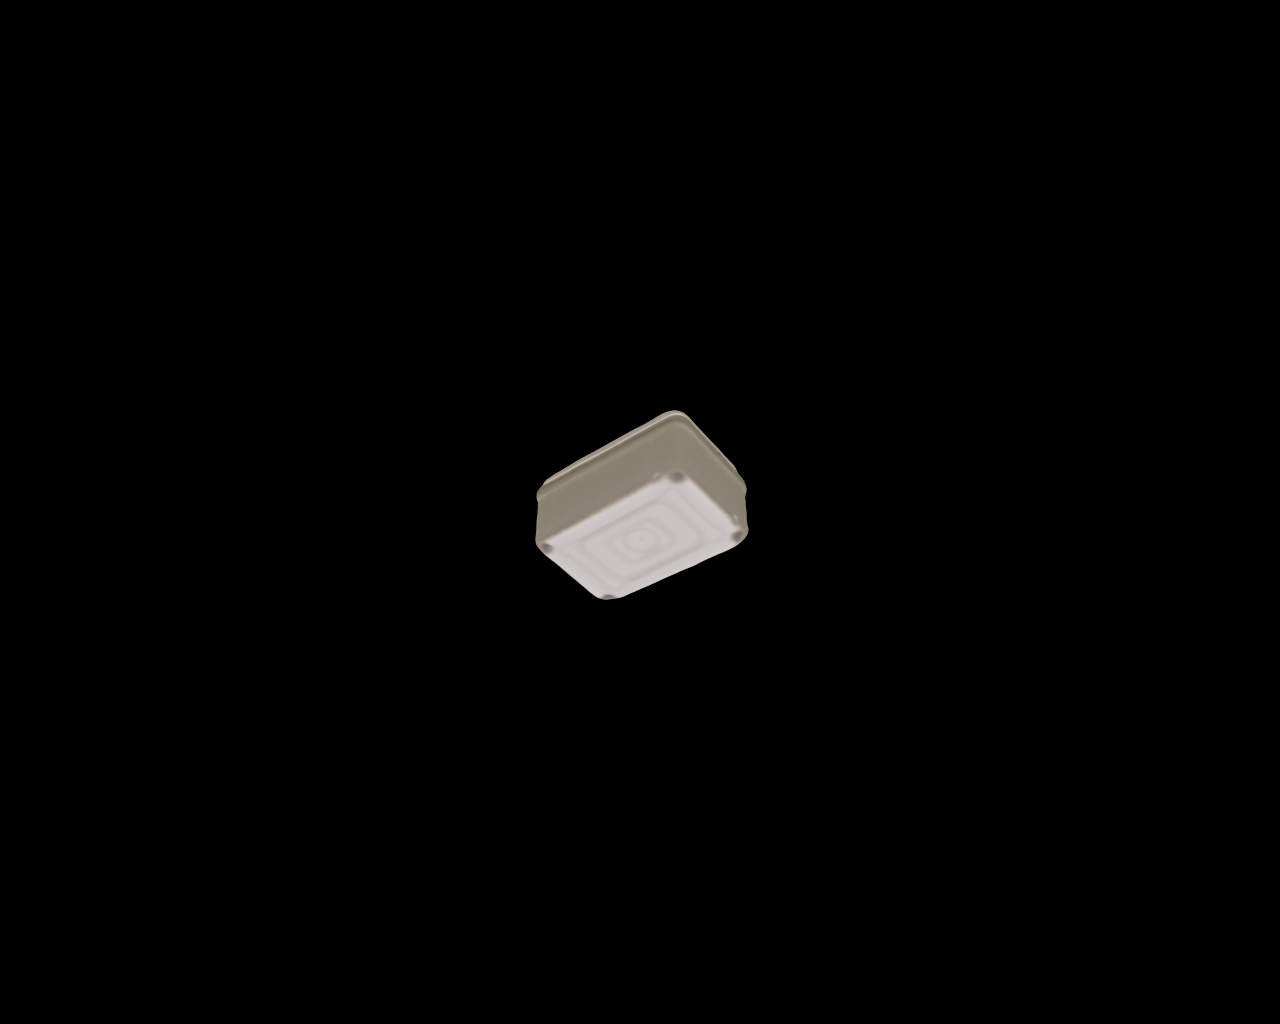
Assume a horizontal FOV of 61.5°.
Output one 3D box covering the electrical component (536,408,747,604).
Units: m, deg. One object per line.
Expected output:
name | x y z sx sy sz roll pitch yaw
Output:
electrical component | 0.001 -0.003 0.650 0.113 0.057 0.078 -26 -49 25
